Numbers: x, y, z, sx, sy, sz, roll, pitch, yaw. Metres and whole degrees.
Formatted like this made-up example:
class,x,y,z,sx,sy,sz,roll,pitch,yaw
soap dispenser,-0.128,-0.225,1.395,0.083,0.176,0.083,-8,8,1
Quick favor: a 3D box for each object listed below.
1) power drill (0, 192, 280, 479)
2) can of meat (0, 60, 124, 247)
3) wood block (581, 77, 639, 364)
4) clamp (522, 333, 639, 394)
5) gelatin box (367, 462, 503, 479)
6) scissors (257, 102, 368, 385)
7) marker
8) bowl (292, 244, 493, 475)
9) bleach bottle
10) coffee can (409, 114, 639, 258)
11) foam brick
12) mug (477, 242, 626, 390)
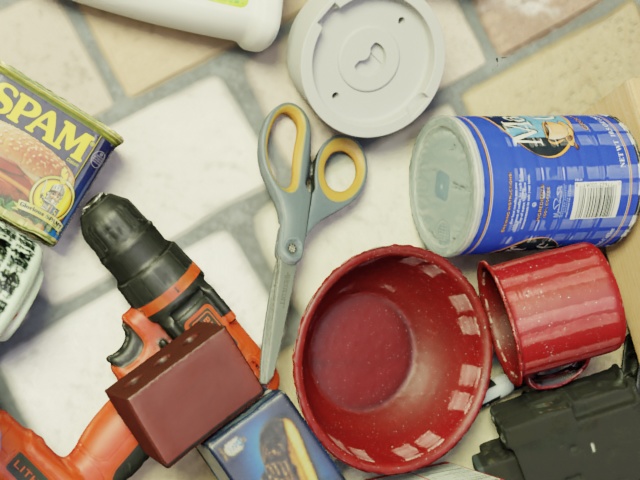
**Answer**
class,x,y,z,sx,sy,sz,roll,pitch,yaw
power drill,-0.141,0.087,0.699,0.187,0.057,0.184,-43,104,-16
can of meat,-0.192,-0.055,0.684,0.102,0.057,0.084,32,81,-17
wood block,0.276,-0.015,0.815,0.090,0.091,0.206,-8,75,-22
clamp,0.245,0.161,0.856,0.120,0.039,0.171,-34,102,-7
gelatin box,0.082,0.187,0.766,0.073,0.089,0.030,-8,91,-21
scissors,-0.005,0.001,0.755,0.096,0.016,0.202,3,76,-28
marker,0.118,0.122,0.819,0.121,0.020,0.020,-22,97,-20
bowl,0.043,0.084,0.768,0.161,0.055,0.162,0,90,-26
bleach bottle,-0.149,-0.194,0.701,0.250,0.068,0.102,6,87,-18
coffee can,0.150,-0.042,0.790,0.140,0.103,0.103,-3,90,-21
foam brick,-0.085,0.095,0.666,0.078,0.053,0.051,-37,105,-22
mug,0.168,0.059,0.769,0.081,0.093,0.117,-15,120,-3
